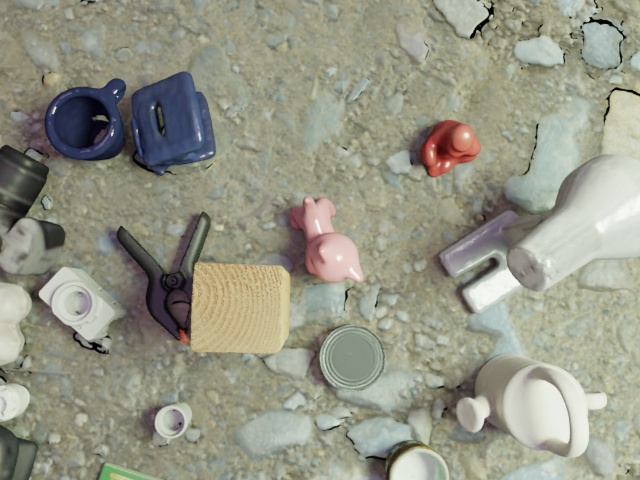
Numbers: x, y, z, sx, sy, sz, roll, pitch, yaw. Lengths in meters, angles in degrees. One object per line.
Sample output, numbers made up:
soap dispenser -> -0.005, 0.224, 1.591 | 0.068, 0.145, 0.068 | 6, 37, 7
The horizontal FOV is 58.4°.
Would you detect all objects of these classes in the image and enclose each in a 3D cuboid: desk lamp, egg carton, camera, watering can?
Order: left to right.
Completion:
egg carton -> -0.446, 0.100, 0.723 | 0.150, 0.069, 0.107 | 8, 84, -1
camera -> -0.395, -0.043, 0.723 | 0.143, 0.101, 0.137 | 29, 84, 1
watering can -> 0.250, 0.197, 0.671 | 0.173, 0.194, 0.101 | -27, 85, -4
desk lamp -> 0.272, 0.003, 0.681 | 0.203, 0.213, 0.118 | -32, 86, -4

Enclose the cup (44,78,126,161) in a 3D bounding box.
cup -> -0.283, -0.150, 0.739 | 0.091, 0.095, 0.118 | 37, 85, 2

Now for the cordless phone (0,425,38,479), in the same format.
cordless phone -> -0.414, 0.295, 0.647 | 0.094, 0.185, 0.148 | 9, 84, 0

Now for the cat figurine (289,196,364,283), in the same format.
cat figurine -> 0.007, 0.003, 0.721 | 0.067, 0.117, 0.128 | -22, 85, -3

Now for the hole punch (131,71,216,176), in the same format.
hole punch -> -0.195, -0.150, 0.744 | 0.101, 0.091, 0.109 | -13, 85, -3

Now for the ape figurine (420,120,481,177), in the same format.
ape figurine -> 0.175, -0.126, 0.752 | 0.078, 0.092, 0.076 | 9, 84, 0
